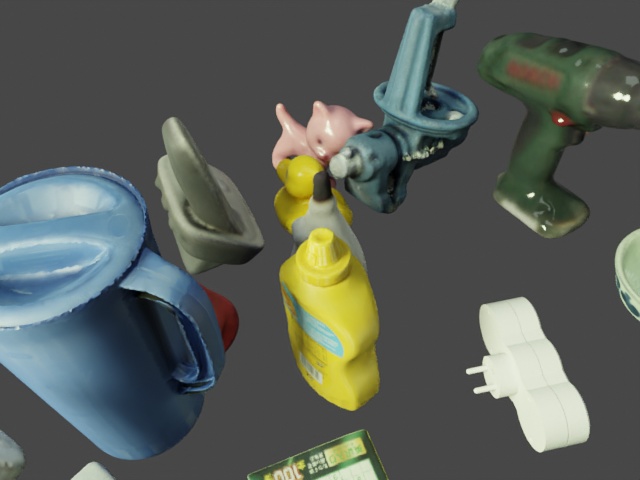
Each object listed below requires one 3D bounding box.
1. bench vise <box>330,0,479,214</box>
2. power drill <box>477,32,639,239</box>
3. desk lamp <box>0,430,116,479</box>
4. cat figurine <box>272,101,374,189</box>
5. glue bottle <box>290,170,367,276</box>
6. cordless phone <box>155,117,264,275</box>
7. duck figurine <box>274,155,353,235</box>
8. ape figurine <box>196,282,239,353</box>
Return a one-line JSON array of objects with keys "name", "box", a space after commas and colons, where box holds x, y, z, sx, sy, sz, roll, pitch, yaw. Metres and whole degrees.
[{"name": "bench vise", "box": [0.102, -0.143, 0.621, 0.121, 0.220, 0.208, 20, 54, 21]}, {"name": "power drill", "box": [0.250, -0.105, 0.583, 0.076, 0.209, 0.229, -29, 53, -19]}, {"name": "desk lamp", "box": [-0.227, 0.206, 0.349, 0.117, 0.214, 0.203, 29, 57, 27]}, {"name": "cat figurine", "box": [-0.001, -0.125, 0.682, 0.127, 0.118, 0.067, 26, 56, 25]}, {"name": "glue bottle", "box": [0.005, 0.002, 0.534, 0.078, 0.173, 0.037, -13, 49, -6]}, {"name": "cordless phone", "box": [-0.128, -0.068, 0.598, 0.094, 0.185, 0.147, -23, 51, -15]}, {"name": "duck figurine", "box": [-0.010, -0.053, 0.641, 0.104, 0.086, 0.078, 35, 60, 30]}, {"name": "ape figurine", "box": [-0.117, 0.071, 0.538, 0.076, 0.092, 0.077, -22, 51, -13]}]
